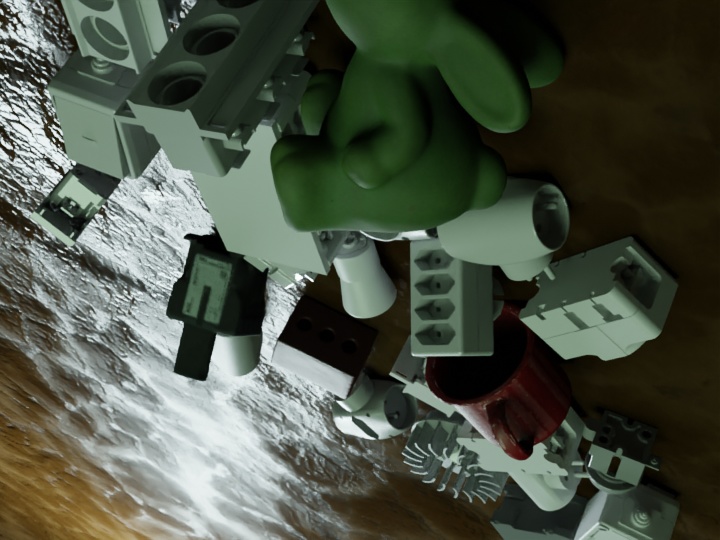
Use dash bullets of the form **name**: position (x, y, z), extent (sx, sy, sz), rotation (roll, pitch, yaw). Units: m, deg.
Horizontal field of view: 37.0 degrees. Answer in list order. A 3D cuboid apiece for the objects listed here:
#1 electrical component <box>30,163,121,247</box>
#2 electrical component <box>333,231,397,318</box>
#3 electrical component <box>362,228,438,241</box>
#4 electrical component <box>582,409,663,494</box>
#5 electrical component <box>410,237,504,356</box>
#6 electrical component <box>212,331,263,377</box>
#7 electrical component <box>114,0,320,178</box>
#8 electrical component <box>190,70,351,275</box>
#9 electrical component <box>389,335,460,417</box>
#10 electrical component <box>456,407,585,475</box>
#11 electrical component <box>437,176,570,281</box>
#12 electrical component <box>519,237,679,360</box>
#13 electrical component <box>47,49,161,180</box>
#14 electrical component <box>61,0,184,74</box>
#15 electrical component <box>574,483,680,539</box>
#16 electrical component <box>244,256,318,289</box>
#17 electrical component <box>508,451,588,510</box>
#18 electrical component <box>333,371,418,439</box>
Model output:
- **electrical component**: position (-0.239, -0.062, 0.914), extent (0.042, 0.081, 0.064), rotation (38, 120, -15)
- **electrical component**: position (0.000, 0.000, 0.837), extent (0.044, 0.044, 0.065), rotation (10, 140, 29)
- **electrical component**: position (0.015, -0.061, 0.728), extent (0.077, 0.044, 0.079), rotation (13, 146, 25)
- **electrical component**: position (0.212, 0.151, 0.880), extent (0.066, 0.048, 0.055), rotation (20, 141, 16)
- **electrical component**: position (0.078, 0.020, 0.778), extent (0.047, 0.083, 0.076), rotation (-5, 174, 44)
- **electrical component**: position (-0.137, 0.059, 1.036), extent (0.079, 0.043, 0.077), rotation (21, 149, 15)
- **electrical component**: position (-0.079, -0.119, 0.645), extent (0.079, 0.121, 0.063), rotation (13, 148, 26)
- **electrical component**: position (-0.065, -0.075, 0.758), extent (0.089, 0.061, 0.150), rotation (14, 146, 25)
- **electrical component**: position (0.072, 0.085, 0.900), extent (0.081, 0.042, 0.063), rotation (28, 148, 1)
- **electrical component**: position (0.137, 0.133, 0.904), extent (0.089, 0.055, 0.050), rotation (-6, 134, 45)
- **electrical component**: position (0.103, -0.020, 0.715), extent (0.077, 0.044, 0.079), rotation (-4, 136, 44)
- **electrical component**: position (0.162, 0.023, 0.724), extent (0.056, 0.050, 0.089), rotation (41, 148, -18)
- **electrical component**: position (-0.187, -0.119, 0.796), extent (0.062, 0.061, 0.096), rotation (21, 149, 14)
- **electrical component**: position (-0.151, -0.190, 0.657), extent (0.079, 0.063, 0.121), rotation (20, 148, 17)
- **electrical component**: position (0.236, 0.220, 0.944), extent (0.062, 0.061, 0.096), rotation (25, 150, 6)
- **electrical component**: position (-0.057, -0.017, 0.855), extent (0.066, 0.048, 0.055), rotation (36, 157, -12)
- **electrical component**: position (0.169, 0.173, 0.948), extent (0.079, 0.044, 0.077), rotation (-8, 133, 46)
- **electrical component**: position (0.002, 0.120, 1.010), extent (0.079, 0.043, 0.077), rotation (45, 146, -23)
